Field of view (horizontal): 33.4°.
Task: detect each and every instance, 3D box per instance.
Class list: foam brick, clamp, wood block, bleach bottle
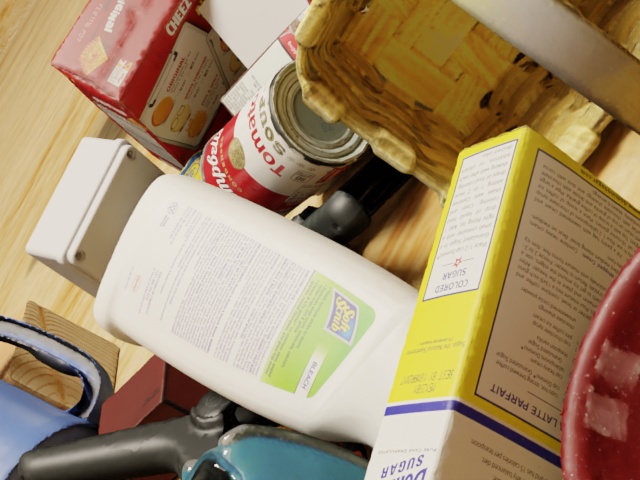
[{"bbox_3d":[-0.100,0.114,0.683,0.078,0.051,0.053,-43,30,29],"label":"foam brick"},{"bbox_3d":[-0.004,0.001,0.621,0.172,0.039,0.120,-45,-5,31],"label":"clamp"},{"bbox_3d":[-0.264,0.159,0.878,0.206,0.090,0.091,-44,28,26],"label":"wood block"},{"bbox_3d":[-0.060,0.104,0.570,0.164,0.036,0.210,-42,36,-24],"label":"clamp"},{"bbox_3d":[-0.008,0.051,0.512,0.251,0.068,0.102,28,96,43],"label":"bleach bottle"}]

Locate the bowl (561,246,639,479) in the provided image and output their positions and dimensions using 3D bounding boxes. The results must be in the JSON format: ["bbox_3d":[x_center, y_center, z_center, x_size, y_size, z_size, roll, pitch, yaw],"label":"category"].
[{"bbox_3d":[0.150,0.047,0.312,0.162,0.055,0.162,-41,30,31],"label":"bowl"}]

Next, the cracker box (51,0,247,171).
[{"bbox_3d":[-0.102,-0.152,0.827,0.164,0.072,0.213,-60,-16,-6],"label":"cracker box"}]

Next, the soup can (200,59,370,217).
[{"bbox_3d":[-0.020,-0.056,0.628,0.102,0.068,0.068,-34,33,56],"label":"soup can"}]

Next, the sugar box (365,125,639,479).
[{"bbox_3d":[0.074,0.057,0.393,0.048,0.093,0.176,-16,47,55],"label":"sugar box"}]

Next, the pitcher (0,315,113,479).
[{"bbox_3d":[-0.268,0.130,0.740,0.149,0.243,0.145,-27,-44,-55],"label":"pitcher"}]

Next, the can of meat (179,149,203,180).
[{"bbox_3d":[-0.090,-0.011,0.798,0.102,0.057,0.084,-52,24,11],"label":"can of meat"}]

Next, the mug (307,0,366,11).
[{"bbox_3d":[0.019,-0.183,0.613,0.093,0.081,0.117,-16,45,19],"label":"mug"}]

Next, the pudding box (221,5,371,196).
[{"bbox_3d":[0.002,-0.094,0.690,0.114,0.090,0.039,-43,-10,31],"label":"pudding box"}]
